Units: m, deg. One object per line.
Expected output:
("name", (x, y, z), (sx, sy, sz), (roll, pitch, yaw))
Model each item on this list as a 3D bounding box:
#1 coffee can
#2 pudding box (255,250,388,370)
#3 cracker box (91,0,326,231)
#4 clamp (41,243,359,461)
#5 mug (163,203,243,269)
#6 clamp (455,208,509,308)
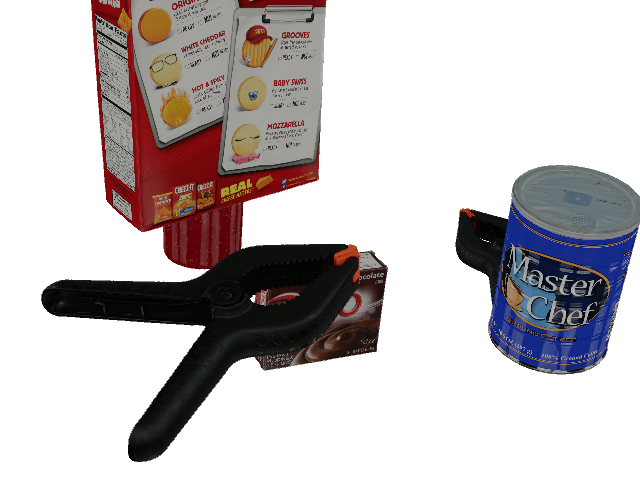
("coffee can", (0.198, 0.024, 0.875), (0.103, 0.140, 0.103), (2, 34, -2))
("pudding box", (-0.002, 0.060, 0.933), (0.113, 0.090, 0.039), (-8, 33, -23))
("cracker box", (-0.080, -0.131, 0.780), (0.163, 0.214, 0.072), (-19, 34, -33))
("clamp", (-0.071, 0.045, 0.704), (0.209, 0.036, 0.165), (-26, 46, -27))
("mug", (-0.120, -0.028, 1.115), (0.093, 0.081, 0.117), (7, 26, 5))
("clamp", (0.201, 0.018, 1.084), (0.120, 0.039, 0.171), (-6, 37, -18))
